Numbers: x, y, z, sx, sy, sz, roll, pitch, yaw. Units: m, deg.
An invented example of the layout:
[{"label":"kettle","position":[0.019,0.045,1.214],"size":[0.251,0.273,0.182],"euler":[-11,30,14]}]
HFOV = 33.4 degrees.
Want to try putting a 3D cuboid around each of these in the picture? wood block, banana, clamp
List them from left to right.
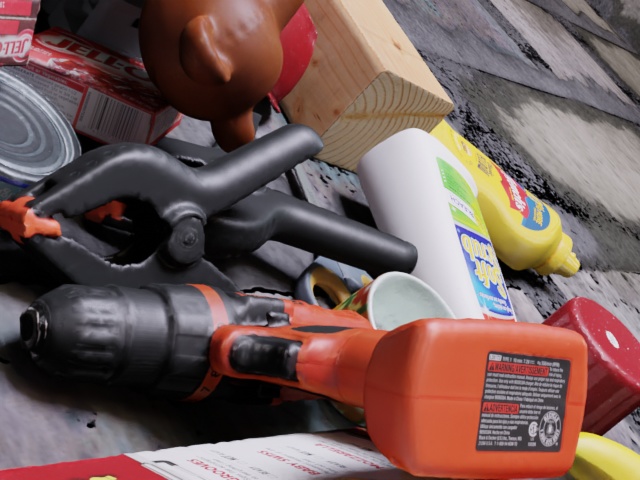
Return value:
[{"label":"clamp","position":[-0.068,0.006,0.510],"size":[0.171,0.039,0.120],"euler":[-6,97,-37]},{"label":"clamp","position":[-0.042,-0.021,0.609],"size":[0.165,0.036,0.209],"euler":[38,23,20]},{"label":"wood block","position":[0.007,-0.158,0.855],"size":[0.090,0.090,0.206],"euler":[17,35,-46]},{"label":"banana","position":[0.191,0.174,0.573],"size":[0.069,0.037,0.198],"euler":[-23,65,-40]}]

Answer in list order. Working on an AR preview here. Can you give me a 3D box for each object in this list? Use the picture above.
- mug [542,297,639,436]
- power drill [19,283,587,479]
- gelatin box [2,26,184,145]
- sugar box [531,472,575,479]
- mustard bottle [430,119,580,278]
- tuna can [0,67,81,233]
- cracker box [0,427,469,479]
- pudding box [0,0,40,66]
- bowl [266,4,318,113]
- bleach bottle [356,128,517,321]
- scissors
[{"label":"mug","position":[0.177,0.094,0.722],"size":[0.117,0.082,0.093],"euler":[13,38,-47]},{"label":"power drill","position":[-0.004,0.049,0.432],"size":[0.184,0.057,0.188],"euler":[8,-1,-40]},{"label":"gelatin box","position":[-0.122,-0.083,0.577],"size":[0.089,0.030,0.073],"euler":[24,22,1]},{"label":"sugar box","position":[0.195,0.203,0.625],"size":[0.176,0.048,0.093],"euler":[27,30,-25]},{"label":"mustard bottle","position":[0.144,-0.028,0.894],"size":[0.191,0.058,0.096],"euler":[37,25,-16]},{"label":"tuna can","position":[-0.156,-0.046,0.498],"size":[0.086,0.034,0.086],"euler":[34,26,-20]},{"label":"cracker box","position":[0.010,0.122,0.350],"size":[0.164,0.072,0.213],"euler":[13,5,37]},{"label":"pudding box","position":[-0.199,-0.112,0.484],"size":[0.114,0.039,0.089],"euler":[27,18,20]},{"label":"bowl","position":[-0.047,-0.173,0.760],"size":[0.162,0.055,0.162],"euler":[61,3,-5]},{"label":"bleach bottle","position":[0.093,0.042,0.703],"size":[0.102,0.068,0.251],"euler":[40,26,-43]},{"label":"scissors","position":[-0.004,0.001,0.675],"size":[0.096,0.016,0.202],"euler":[9,41,-51]}]
